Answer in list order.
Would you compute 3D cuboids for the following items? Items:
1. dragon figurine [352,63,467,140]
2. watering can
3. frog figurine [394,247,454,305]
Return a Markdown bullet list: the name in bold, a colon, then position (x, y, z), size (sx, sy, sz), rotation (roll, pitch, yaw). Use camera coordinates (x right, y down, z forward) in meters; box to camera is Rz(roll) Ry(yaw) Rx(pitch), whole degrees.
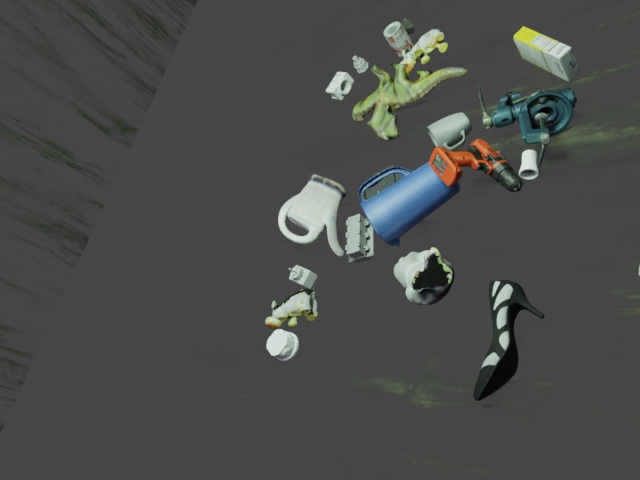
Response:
- **dragon figurine**: position (0.248, -0.424, 1.604), size (0.413, 0.121, 0.243), rotation (18, 92, 48)
- **watering can**: position (0.005, -0.078, 1.546), size (0.351, 0.102, 0.226), rotation (24, 79, 48)
- **frog figurine**: position (0.245, 0.091, 1.246), size (0.158, 0.122, 0.139), rotation (142, 142, -73)
